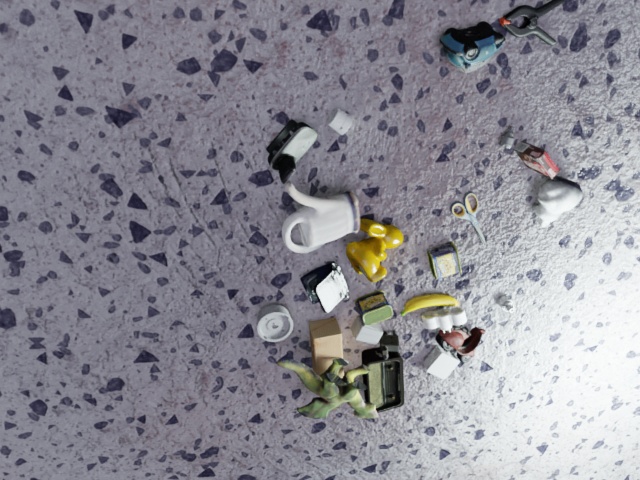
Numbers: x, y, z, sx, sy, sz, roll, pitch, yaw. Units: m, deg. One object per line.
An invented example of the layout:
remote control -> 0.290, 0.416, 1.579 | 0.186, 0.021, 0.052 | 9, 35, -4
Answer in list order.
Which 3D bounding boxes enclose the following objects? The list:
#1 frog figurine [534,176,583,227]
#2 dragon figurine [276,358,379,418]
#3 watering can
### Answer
frog figurine -> 0.706, -0.110, 1.548 | 0.137, 0.124, 0.158 | 12, 102, -38
dragon figurine -> 0.013, 0.478, 1.586 | 0.409, 0.125, 0.238 | 19, 118, -19
watering can -> 0.004, -0.069, 1.366 | 0.225, 0.106, 0.340 | -20, 152, -12
